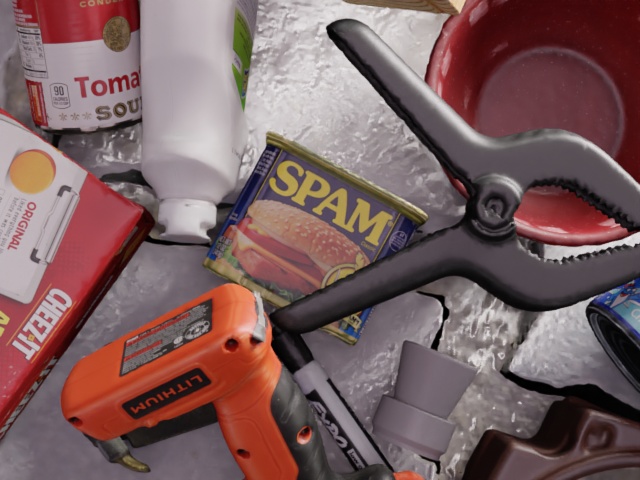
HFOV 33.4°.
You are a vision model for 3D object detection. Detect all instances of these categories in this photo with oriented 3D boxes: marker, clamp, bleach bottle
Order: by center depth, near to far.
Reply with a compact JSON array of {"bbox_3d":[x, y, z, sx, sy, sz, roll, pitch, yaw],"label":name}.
[{"bbox_3d":[0.084,-0.026,0.551,0.210,0.036,0.164,4,91,0],"label":"clamp"},{"bbox_3d":[-0.066,-0.125,0.581,0.068,0.102,0.251,2,80,10],"label":"bleach bottle"},{"bbox_3d":[0.009,0.098,0.605,0.020,0.020,0.121,-34,85,-4],"label":"marker"}]

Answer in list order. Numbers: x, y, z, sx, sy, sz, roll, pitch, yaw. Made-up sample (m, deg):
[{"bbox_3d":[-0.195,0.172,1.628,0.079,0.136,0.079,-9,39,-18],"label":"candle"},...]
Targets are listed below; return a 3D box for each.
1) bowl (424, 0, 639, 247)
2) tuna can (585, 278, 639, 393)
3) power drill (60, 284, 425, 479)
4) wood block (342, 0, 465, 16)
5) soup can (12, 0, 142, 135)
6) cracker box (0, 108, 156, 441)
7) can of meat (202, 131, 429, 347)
[{"bbox_3d":[0.136,-0.074,0.605,0.162,0.055,0.162,0,84,0],"label":"bowl"},{"bbox_3d":[0.183,0.059,0.577,0.034,0.086,0.086,-37,86,-2],"label":"tuna can"},{"bbox_3d":[-0.050,0.128,0.547,0.184,0.057,0.187,-29,115,5],"label":"power drill"},{"bbox_3d":[0.064,-0.239,0.584,0.090,0.090,0.206,18,79,41],"label":"wood block"},{"bbox_3d":[-0.131,-0.115,0.584,0.068,0.068,0.102,-4,111,-1],"label":"soup can"},{"bbox_3d":[-0.225,-0.008,0.589,0.213,0.072,0.164,35,86,2],"label":"cracker box"},{"bbox_3d":[-0.004,0.001,0.597,0.102,0.057,0.084,28,87,3],"label":"can of meat"}]
